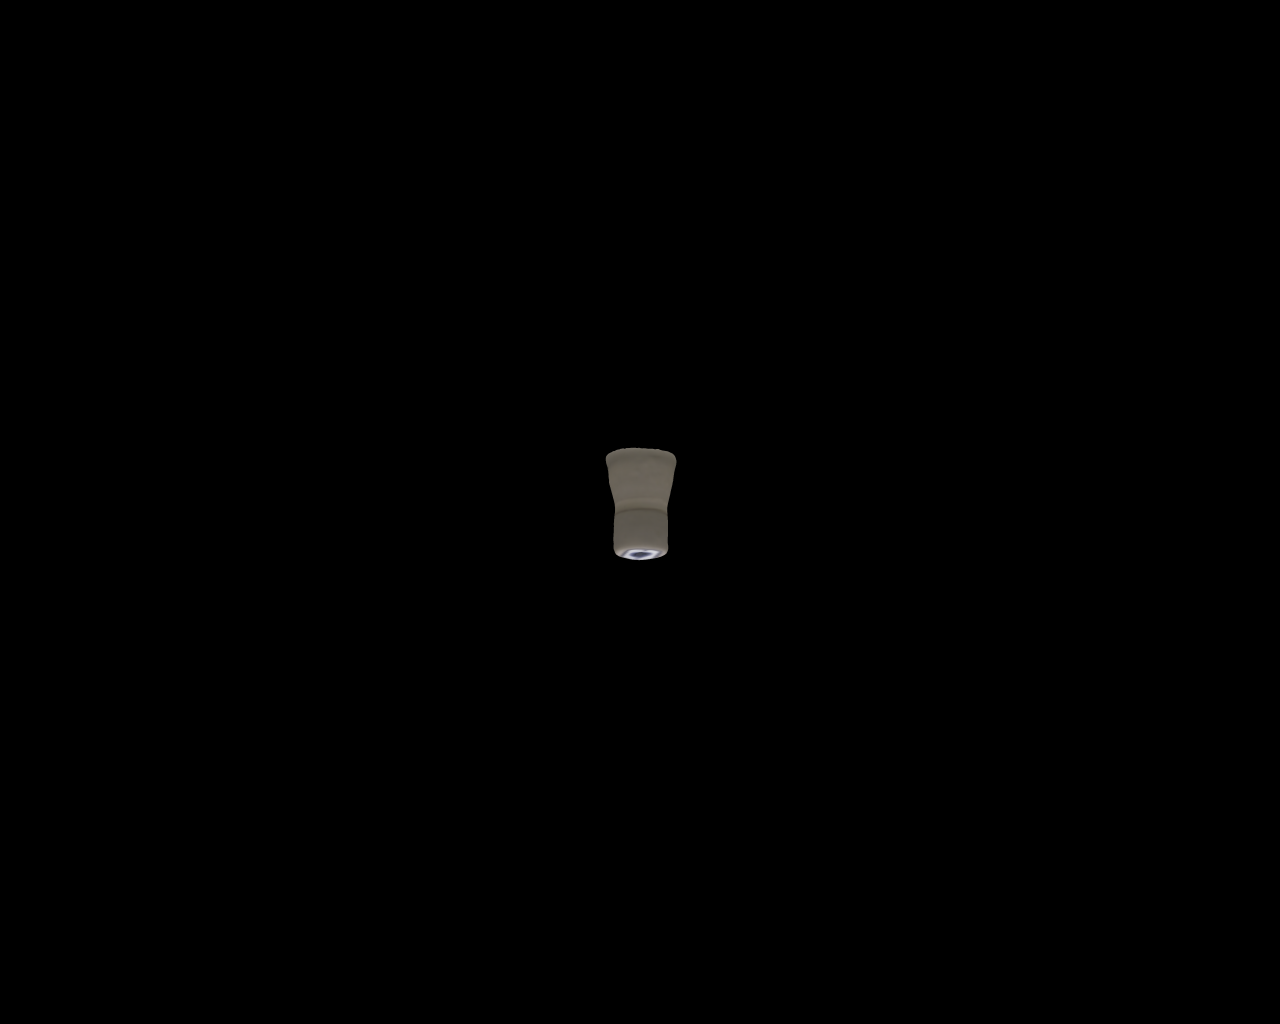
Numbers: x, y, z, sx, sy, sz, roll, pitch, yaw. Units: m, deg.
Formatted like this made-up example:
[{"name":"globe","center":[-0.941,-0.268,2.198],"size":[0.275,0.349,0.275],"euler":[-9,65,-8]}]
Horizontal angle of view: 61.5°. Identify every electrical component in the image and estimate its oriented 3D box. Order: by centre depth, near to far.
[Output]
[{"name":"electrical component","center":[0.001,-0.003,0.650],"size":[0.044,0.065,0.044],"euler":[0,-16,0]}]
